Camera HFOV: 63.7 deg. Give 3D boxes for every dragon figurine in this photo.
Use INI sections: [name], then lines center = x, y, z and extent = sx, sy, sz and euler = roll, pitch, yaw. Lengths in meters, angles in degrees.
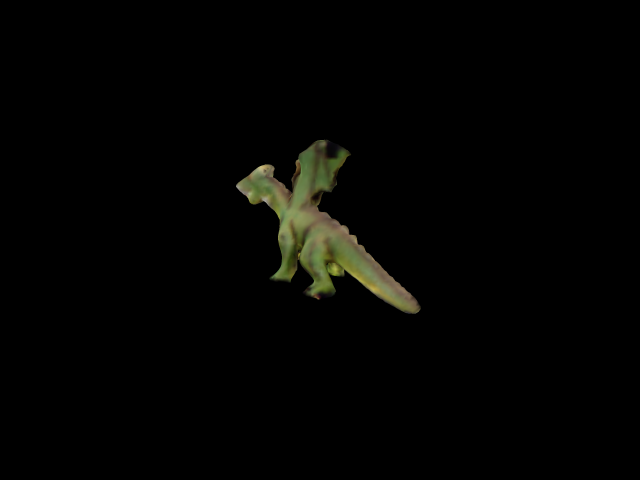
[dragon figurine]
center = 0.003, -0.043, 0.850
extent = 0.412, 0.240, 0.123
euler = 13, 18, 42
